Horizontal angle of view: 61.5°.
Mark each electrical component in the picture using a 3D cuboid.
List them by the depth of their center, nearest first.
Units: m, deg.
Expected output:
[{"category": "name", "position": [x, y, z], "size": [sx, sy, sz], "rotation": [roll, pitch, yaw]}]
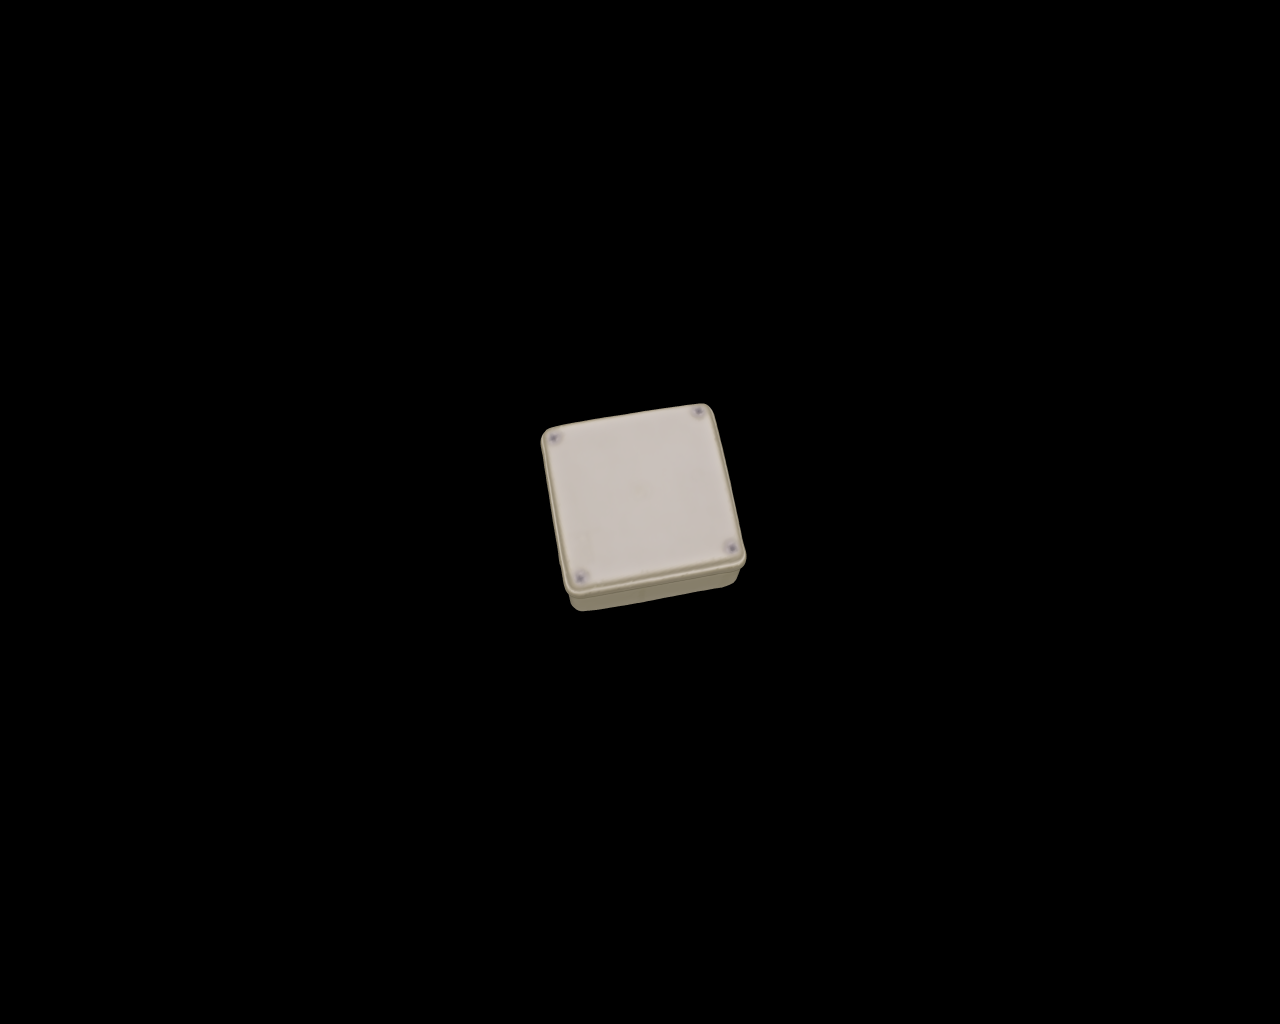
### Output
[{"category": "electrical component", "position": [0.001, -0.003, 0.650], "size": [0.109, 0.109, 0.056], "rotation": [-10, -20, -3]}]
